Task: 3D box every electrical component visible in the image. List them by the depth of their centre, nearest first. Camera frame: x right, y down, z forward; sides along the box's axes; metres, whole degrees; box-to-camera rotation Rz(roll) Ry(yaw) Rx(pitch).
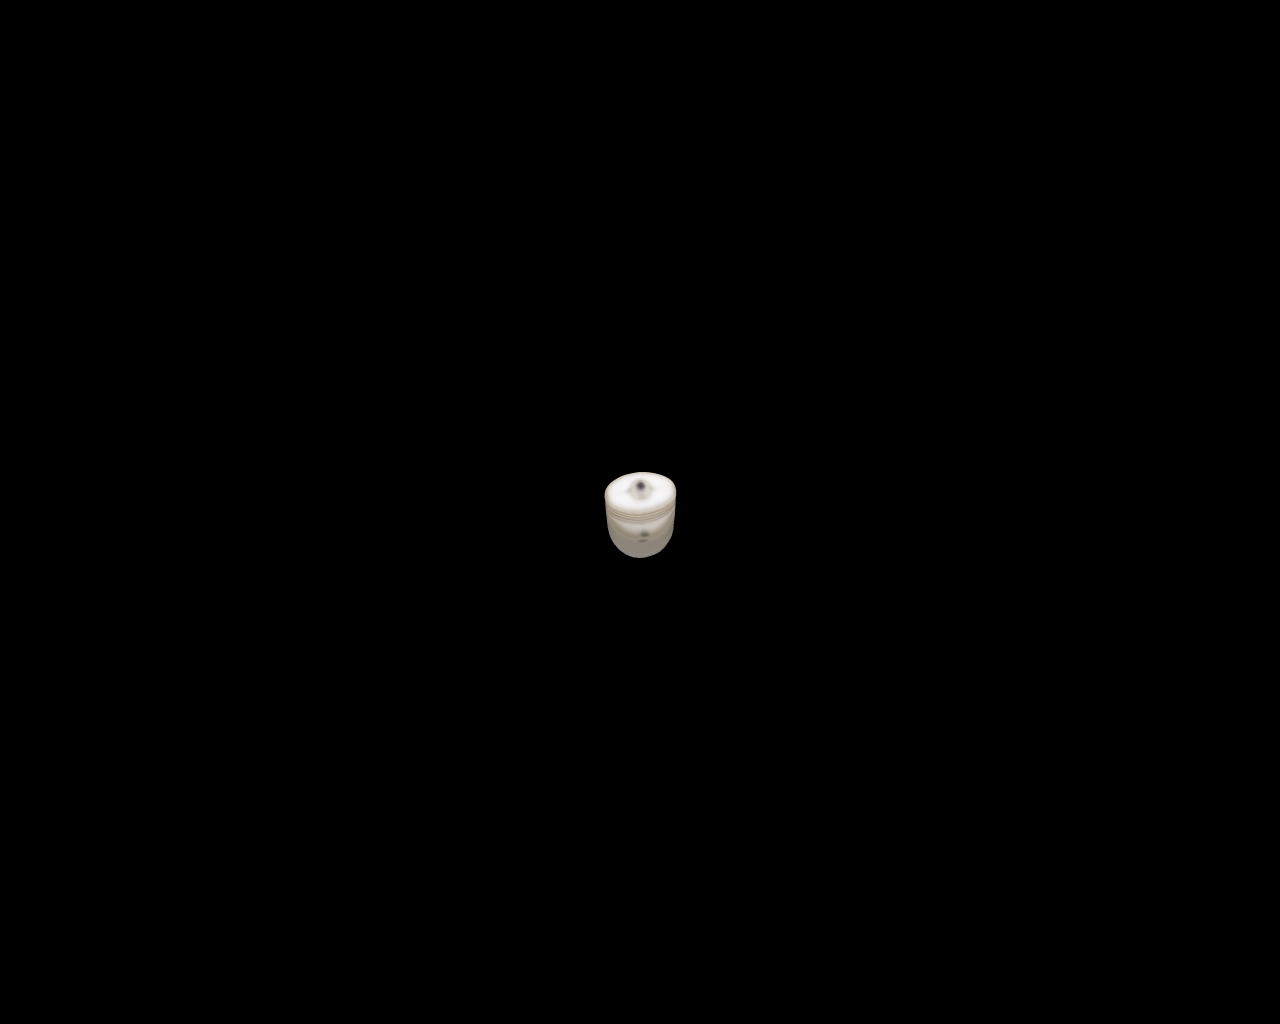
[{"bbox_3d":[0.001,-0.003,0.650,0.043,0.043,0.080,0,-20,0],"label":"electrical component"}]
